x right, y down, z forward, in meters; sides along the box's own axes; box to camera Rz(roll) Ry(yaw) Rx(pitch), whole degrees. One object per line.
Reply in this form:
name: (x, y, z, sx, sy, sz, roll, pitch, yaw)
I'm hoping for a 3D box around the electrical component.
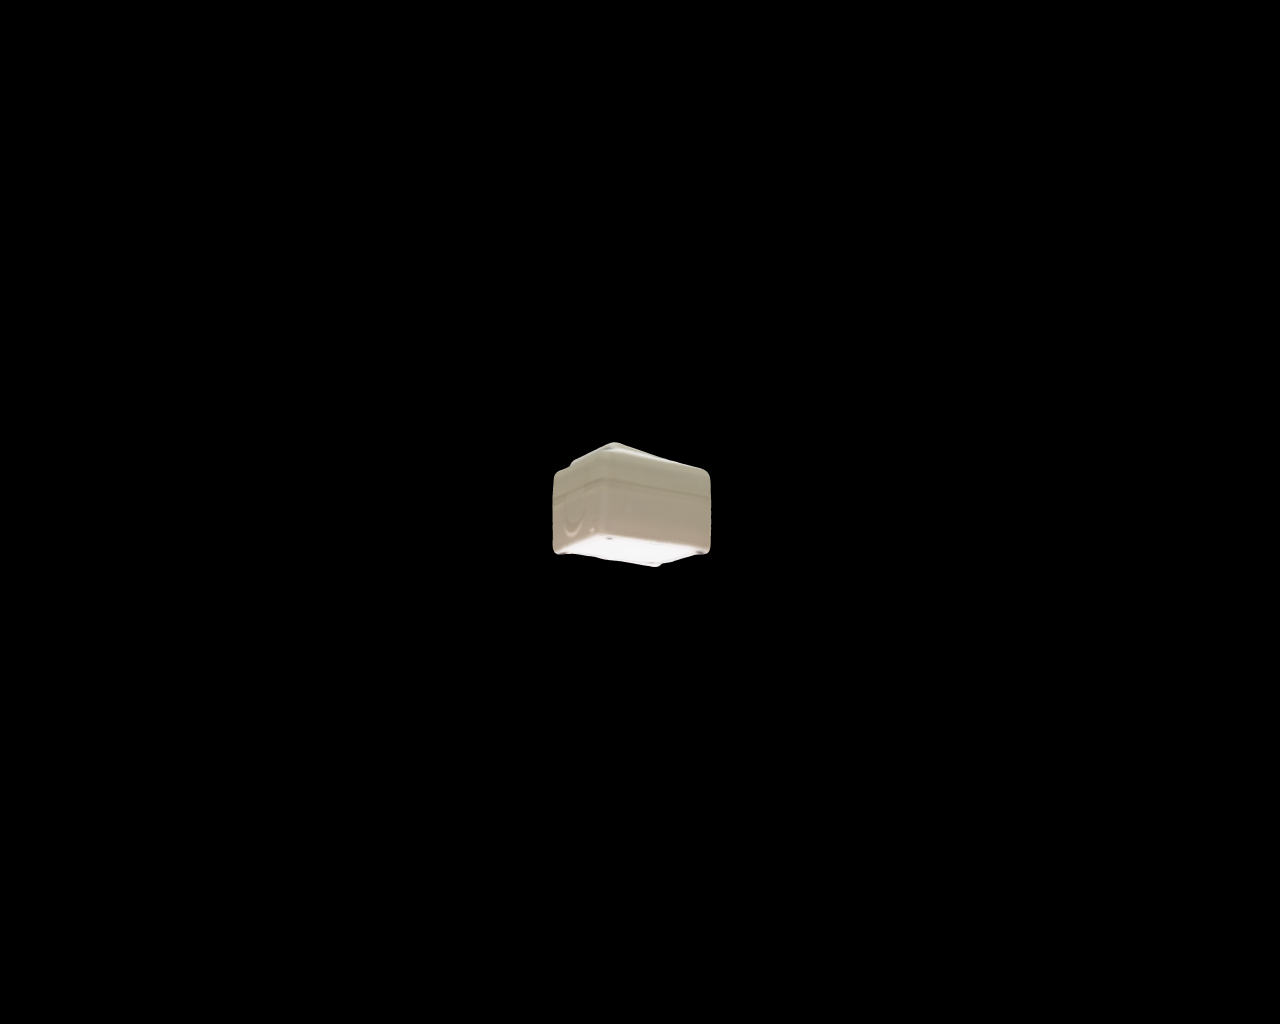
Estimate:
electrical component: (0.001, -0.003, 0.650, 0.096, 0.061, 0.061, 10, -18, -33)
